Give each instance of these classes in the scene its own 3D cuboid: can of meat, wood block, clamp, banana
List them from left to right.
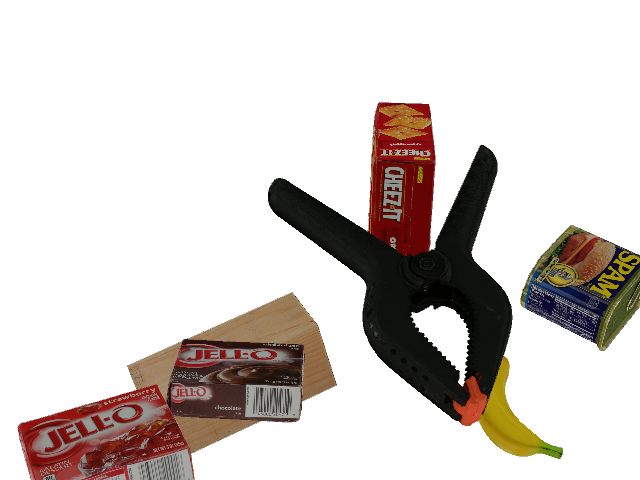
[{"bbox_3d":[-0.099,0.153,1.201,0.206,0.091,0.090,-23,29,-11],"label":"wood block"},{"bbox_3d":[0.056,0.023,0.692,0.164,0.210,0.036,-5,-38,-6],"label":"clamp"},{"bbox_3d":[0.205,0.187,1.199,0.069,0.037,0.198,11,24,-15],"label":"banana"},{"bbox_3d":[0.241,0.040,0.963,0.084,0.057,0.101,27,47,27],"label":"can of meat"}]

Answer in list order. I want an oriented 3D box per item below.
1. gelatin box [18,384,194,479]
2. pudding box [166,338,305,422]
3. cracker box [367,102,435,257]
[{"bbox_3d":[-0.127,0.124,0.628,0.089,0.030,0.073,-14,27,-18],"label":"gelatin box"},{"bbox_3d":[-0.071,0.119,0.923,0.113,0.039,0.090,4,18,-1],"label":"pudding box"},{"bbox_3d":[0.090,-0.049,1.207,0.072,0.164,0.213,2,23,4],"label":"cracker box"}]
